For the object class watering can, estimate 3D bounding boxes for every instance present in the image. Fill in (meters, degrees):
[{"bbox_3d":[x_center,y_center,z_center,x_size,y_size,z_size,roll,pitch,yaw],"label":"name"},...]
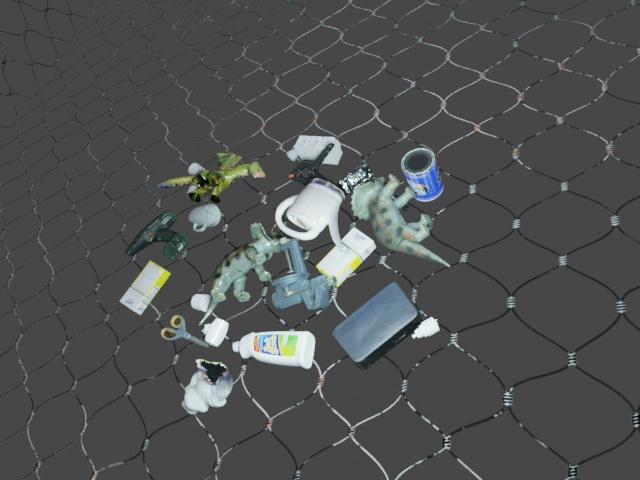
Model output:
[{"bbox_3d":[0.005,-0.084,1.675,0.350,0.102,0.227,22,68,38],"label":"watering can"}]

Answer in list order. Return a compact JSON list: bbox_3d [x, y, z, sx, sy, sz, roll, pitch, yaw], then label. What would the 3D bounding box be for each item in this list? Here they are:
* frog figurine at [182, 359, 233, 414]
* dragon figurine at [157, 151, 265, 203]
[{"bbox_3d":[-0.324,0.437,1.486,0.138,0.123,0.157,29,109,29],"label":"frog figurine"},{"bbox_3d":[-0.409,-0.262,1.996,0.411,0.119,0.248,8,41,21],"label":"dragon figurine"}]
